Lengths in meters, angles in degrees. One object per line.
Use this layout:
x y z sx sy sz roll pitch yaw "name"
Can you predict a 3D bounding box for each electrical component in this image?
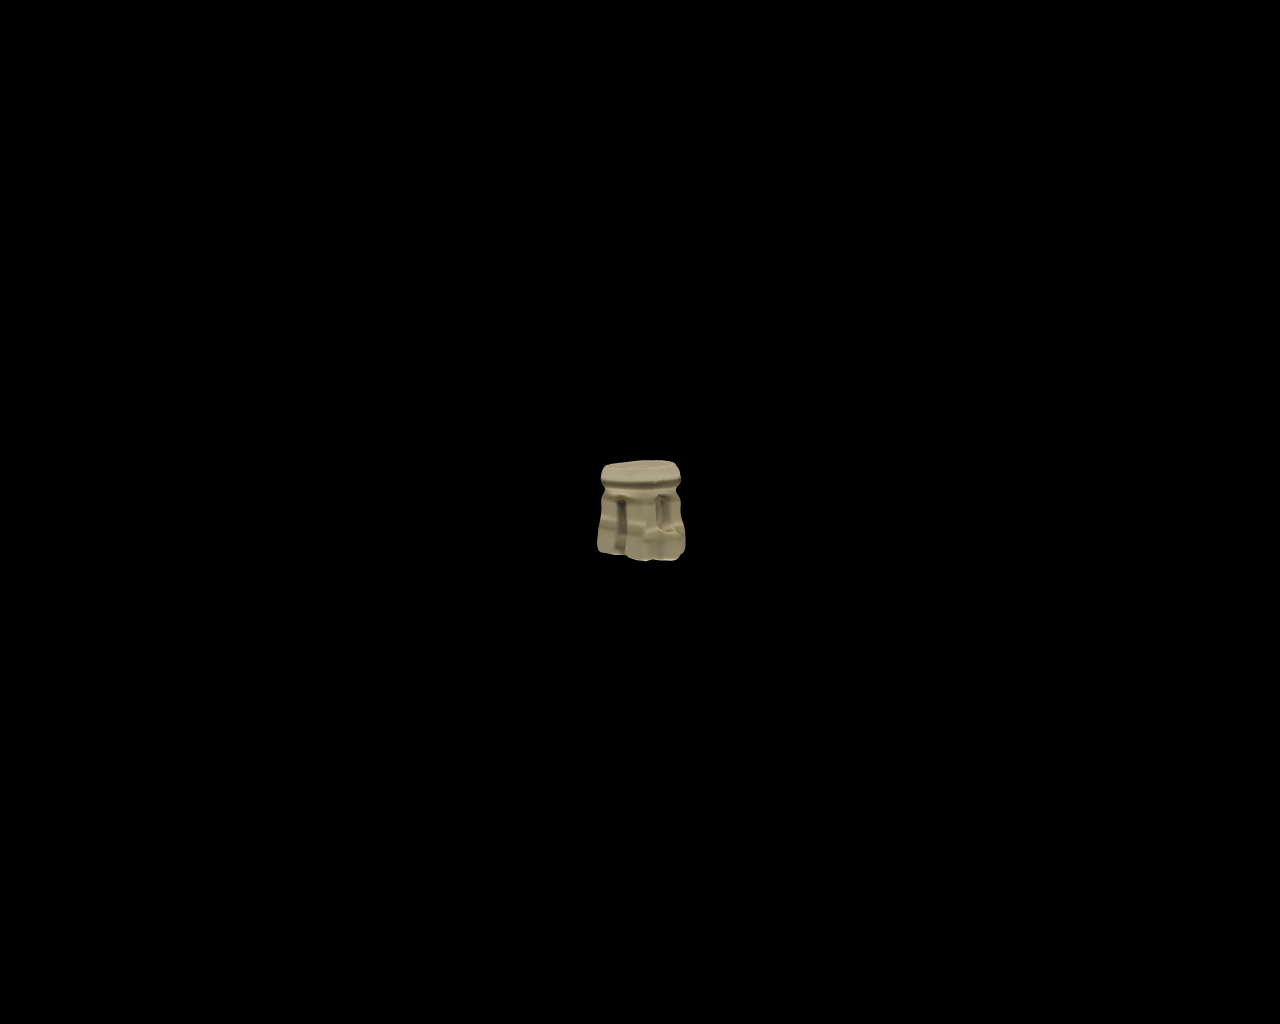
0.001 -0.003 0.650 0.066 0.055 0.048 8 12 43 "electrical component"
